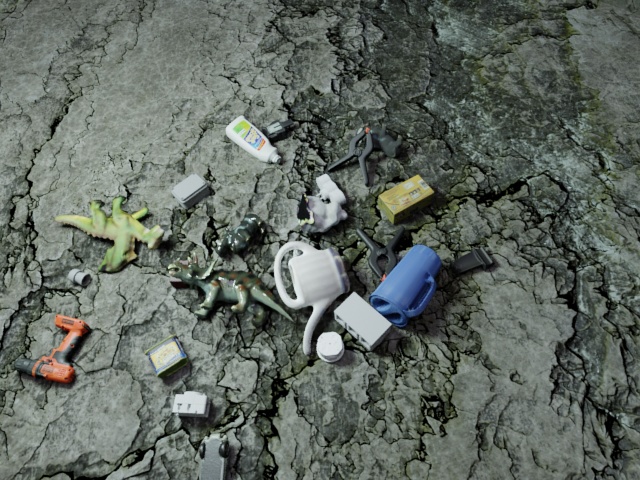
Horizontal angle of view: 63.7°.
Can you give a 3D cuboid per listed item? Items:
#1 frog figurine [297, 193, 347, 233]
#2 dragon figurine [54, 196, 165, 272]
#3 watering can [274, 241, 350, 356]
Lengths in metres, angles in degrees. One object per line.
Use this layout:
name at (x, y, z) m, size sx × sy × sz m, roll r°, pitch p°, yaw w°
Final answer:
frog figurine at (0.005, -0.088, 1.750) m, size 0.159 × 0.120 × 0.140 m, roll 3°, pitch 40°, yaw -37°
dragon figurine at (-0.712, -0.009, 1.741) m, size 0.410 × 0.120 × 0.247 m, roll -11°, pitch 65°, yaw 7°
watering can at (-0.010, 0.157, 1.580) m, size 0.225 × 0.102 × 0.352 m, roll -16°, pitch 72°, yaw -10°
